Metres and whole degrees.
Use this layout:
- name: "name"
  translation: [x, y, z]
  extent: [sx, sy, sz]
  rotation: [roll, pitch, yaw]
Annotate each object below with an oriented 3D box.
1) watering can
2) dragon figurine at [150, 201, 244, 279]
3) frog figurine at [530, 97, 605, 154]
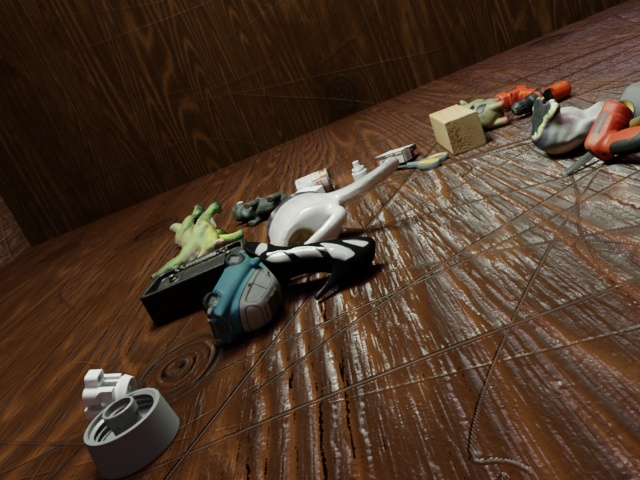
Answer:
- name: "watering can"
  translation: [0.003, -0.053, 1.057]
  extent: [0.348, 0.103, 0.226]
  rotation: [-43, 21, -3]
- name: "dragon figurine"
  translation: [-0.360, 0.018, 1.369]
  extent: [0.408, 0.120, 0.247]
  rotation: [-7, 31, 45]
- name: "frog figurine"
  translation: [0.508, -0.219, 1.020]
  extent: [0.159, 0.123, 0.137]
  rotation: [16, 0, 0]
